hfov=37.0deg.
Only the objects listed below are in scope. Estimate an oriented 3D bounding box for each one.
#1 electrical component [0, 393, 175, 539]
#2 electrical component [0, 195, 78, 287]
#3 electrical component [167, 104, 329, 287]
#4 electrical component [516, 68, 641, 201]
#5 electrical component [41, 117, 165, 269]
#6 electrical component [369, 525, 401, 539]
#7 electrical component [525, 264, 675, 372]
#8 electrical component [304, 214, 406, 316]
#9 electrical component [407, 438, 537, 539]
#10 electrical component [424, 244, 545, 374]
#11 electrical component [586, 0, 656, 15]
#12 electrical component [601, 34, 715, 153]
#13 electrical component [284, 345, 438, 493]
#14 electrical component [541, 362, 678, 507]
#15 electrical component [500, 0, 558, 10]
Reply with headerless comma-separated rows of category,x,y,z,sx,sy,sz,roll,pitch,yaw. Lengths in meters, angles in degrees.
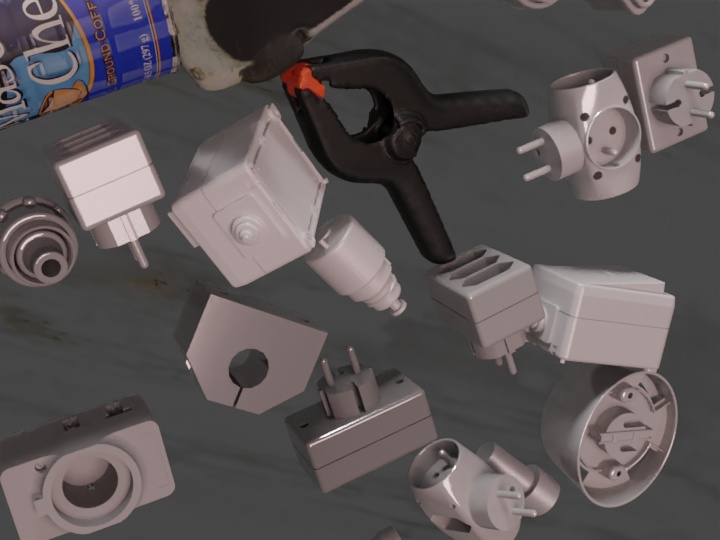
electrical component,-0.159,0.116,0.623,0.089,0.056,0.050,-18,110,-18
electrical component,-0.173,-0.011,0.579,0.048,0.062,0.048,-10,113,-25
electrical component,-0.063,-0.037,0.598,0.061,0.096,0.061,-27,116,20
electrical component,0.138,-0.082,0.700,0.079,0.044,0.077,-23,111,-16
electrical component,-0.134,-0.037,0.588,0.047,0.066,0.076,-26,112,-15
electrical component,0.010,0.200,0.725,0.046,0.040,0.040,-25,112,-8
electrical component,0.154,0.028,0.726,0.096,0.062,0.061,7,100,-24
electrical component,0.000,0.000,0.667,0.040,0.040,0.078,-48,116,-5
electrical component,0.083,0.154,0.722,0.077,0.079,0.043,50,57,-25
electrical component,0.085,0.032,0.696,0.047,0.066,0.076,-26,112,-14
electrical component,0.164,-0.234,0.665,0.109,0.056,0.108,42,86,-26
electrical component,0.204,-0.114,0.701,0.047,0.077,0.065,-24,112,-15
electrical component,-0.005,0.085,0.683,0.083,0.047,0.075,-23,111,-15
electrical component,0.178,0.112,0.756,0.099,0.064,0.099,-6,106,-21
electrical component,0.109,-0.180,0.653,0.043,0.062,0.043,-6,105,-21
